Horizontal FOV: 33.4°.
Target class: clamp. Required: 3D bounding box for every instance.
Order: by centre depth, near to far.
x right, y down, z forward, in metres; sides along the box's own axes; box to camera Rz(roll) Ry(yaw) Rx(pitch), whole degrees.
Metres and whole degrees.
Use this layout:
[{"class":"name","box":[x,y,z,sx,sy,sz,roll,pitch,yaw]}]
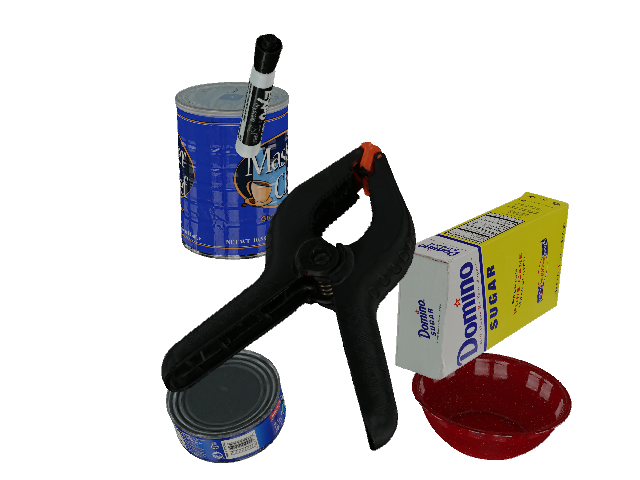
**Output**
[{"class":"clamp","box":[0.009,0.026,0.545,0.120,0.171,0.039,24,-26,16]}]

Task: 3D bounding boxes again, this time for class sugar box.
[{"class":"sugar box","box":[0.124,0.030,0.801,0.048,0.093,0.175,16,26,34]}]

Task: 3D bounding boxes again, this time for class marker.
[{"class":"marker","box":[-0.046,-0.105,0.782,0.020,0.020,0.121,0,-35,-13]}]

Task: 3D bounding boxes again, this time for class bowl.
[{"class":"bowl","box":[0.172,0.177,1.096,0.162,0.055,0.162,2,24,-1]}]

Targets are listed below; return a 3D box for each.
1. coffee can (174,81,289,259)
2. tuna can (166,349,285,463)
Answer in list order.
[{"class":"coffee can","box":[-0.080,-0.066,0.986,0.103,0.140,0.103,0,22,0]},{"class":"tuna can","box":[-0.069,0.123,0.794,0.086,0.034,0.086,-7,40,5]}]
